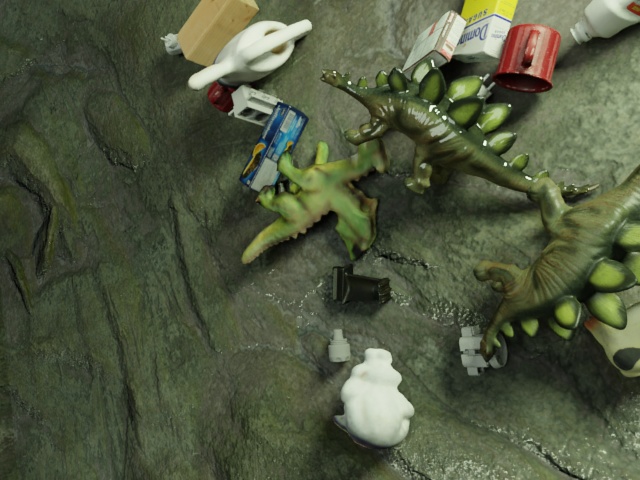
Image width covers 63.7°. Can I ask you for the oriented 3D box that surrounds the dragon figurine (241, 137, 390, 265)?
[{"bbox_3d":[0.003,-0.053,1.051,0.245,0.122,0.404,39,112,25],"label":"dragon figurine"}]

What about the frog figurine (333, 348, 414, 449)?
[{"bbox_3d":[0.107,0.285,0.931,0.137,0.123,0.159,21,92,4],"label":"frog figurine"}]

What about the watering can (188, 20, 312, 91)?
[{"bbox_3d":[-0.169,-0.384,1.102,0.224,0.352,0.103,-2,121,56],"label":"watering can"}]
